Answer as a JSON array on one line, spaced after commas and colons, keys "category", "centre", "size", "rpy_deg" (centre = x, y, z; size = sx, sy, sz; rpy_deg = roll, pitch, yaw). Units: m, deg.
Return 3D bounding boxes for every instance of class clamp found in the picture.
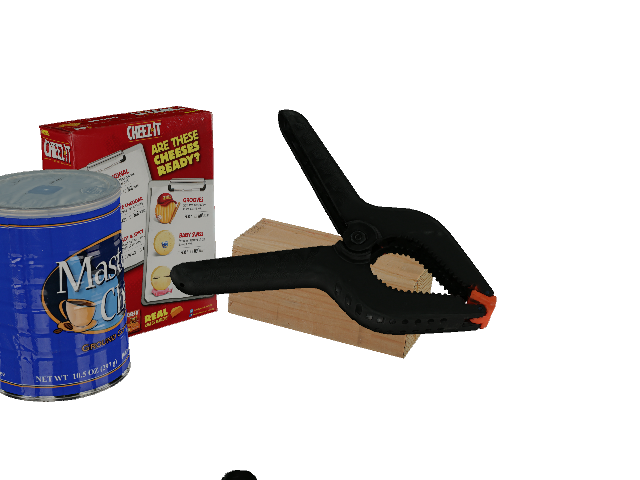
[{"category": "clamp", "centre": [0.015, 0.012, 0.724], "size": [0.210, 0.164, 0.036], "rpy_deg": [31, -27, 15]}]

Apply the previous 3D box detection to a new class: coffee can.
[{"category": "coffee can", "centre": [-0.191, 0.029, 0.761], "size": [0.103, 0.140, 0.103], "rpy_deg": [0, 18, 0]}]

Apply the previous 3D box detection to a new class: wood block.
[{"category": "wood block", "centre": [0.011, 0.050, 1.178], "size": [0.206, 0.091, 0.090], "rpy_deg": [14, 23, 17]}]

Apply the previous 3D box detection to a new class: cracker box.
[{"category": "cracker box", "centre": [-0.187, -0.017, 1.061], "size": [0.163, 0.214, 0.072], "rpy_deg": [-15, 21, -42]}]

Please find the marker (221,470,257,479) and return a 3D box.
[{"category": "marker", "centre": [-0.048, 0.129, 0.417], "size": [0.020, 0.020, 0.121], "rpy_deg": [0, 24, 17]}]
